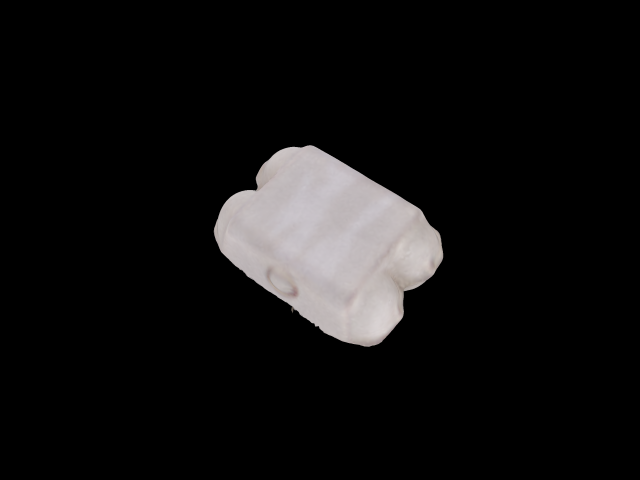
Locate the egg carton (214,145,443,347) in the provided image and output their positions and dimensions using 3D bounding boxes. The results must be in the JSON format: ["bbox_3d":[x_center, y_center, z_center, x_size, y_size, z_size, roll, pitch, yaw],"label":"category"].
[{"bbox_3d":[0.004,0.001,0.400,0.150,0.069,0.107,32,64,18],"label":"egg carton"}]
